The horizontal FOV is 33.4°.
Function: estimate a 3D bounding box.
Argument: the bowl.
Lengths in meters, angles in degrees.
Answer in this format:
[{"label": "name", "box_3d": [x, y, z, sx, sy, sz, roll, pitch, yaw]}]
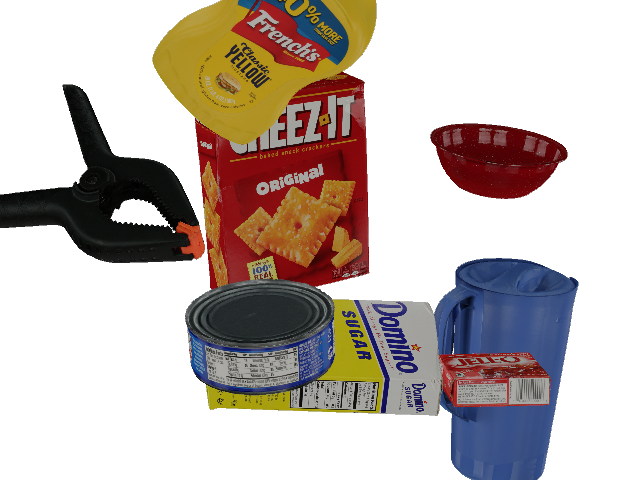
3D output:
[{"label": "bowl", "box_3d": [0.207, -0.090, 1.263, 0.162, 0.055, 0.162, 5, 23, -2]}]

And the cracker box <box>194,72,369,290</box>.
[{"label": "cracker box", "box_3d": [-0.035, -0.054, 1.086, 0.164, 0.214, 0.072, -12, 23, -23]}]

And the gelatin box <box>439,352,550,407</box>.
[{"label": "gelatin box", "box_3d": [0.155, 0.124, 0.963, 0.089, 0.030, 0.073, -1, 11, -3]}]

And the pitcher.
[{"label": "pitcher", "box_3d": [0.200, 0.149, 1.196, 0.149, 0.243, 0.145, 6, 16, 11]}]

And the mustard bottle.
[{"label": "mustard bottle", "box_3d": [-0.020, -0.147, 0.716, 0.192, 0.096, 0.058, -33, 23, 35]}]

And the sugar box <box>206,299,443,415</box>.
[{"label": "sugar box", "box_3d": [0.002, 0.087, 0.824, 0.176, 0.048, 0.093, -1, 37, -1]}]

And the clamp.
[{"label": "clamp", "box_3d": [-0.173, -0.045, 0.838, 0.210, 0.164, 0.036, 18, -32, 19]}]

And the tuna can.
[{"label": "tuna can", "box_3d": [-0.034, 0.055, 0.615, 0.086, 0.034, 0.086, -2, 22, 1]}]
